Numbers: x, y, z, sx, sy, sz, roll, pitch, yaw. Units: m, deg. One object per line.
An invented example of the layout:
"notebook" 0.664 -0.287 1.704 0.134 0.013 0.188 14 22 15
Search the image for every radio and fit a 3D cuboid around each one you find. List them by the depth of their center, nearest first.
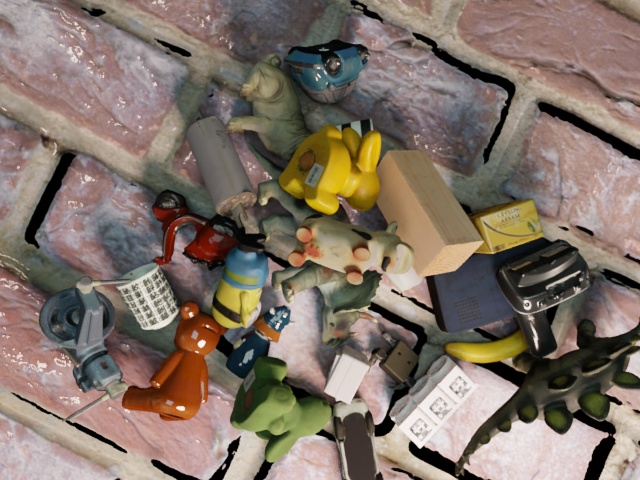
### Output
"radio" 0.318 0.080 0.995 0.230 0.073 0.131 -18 88 -4

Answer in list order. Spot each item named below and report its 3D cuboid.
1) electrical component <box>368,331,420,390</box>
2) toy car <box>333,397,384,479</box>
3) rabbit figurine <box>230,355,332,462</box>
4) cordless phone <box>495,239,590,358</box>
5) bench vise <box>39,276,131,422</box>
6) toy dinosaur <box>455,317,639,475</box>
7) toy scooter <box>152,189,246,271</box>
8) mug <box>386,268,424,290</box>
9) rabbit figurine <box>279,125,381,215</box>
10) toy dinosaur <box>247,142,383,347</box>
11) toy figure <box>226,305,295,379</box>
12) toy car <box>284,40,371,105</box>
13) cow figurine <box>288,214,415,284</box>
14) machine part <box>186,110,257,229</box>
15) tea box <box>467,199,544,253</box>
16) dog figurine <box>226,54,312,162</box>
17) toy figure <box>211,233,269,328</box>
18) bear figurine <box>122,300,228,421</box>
"electrical component" 0.138 0.230 1.001 0.102 0.045 0.078 38 60 -3
"toy car" 0.071 0.393 0.988 0.073 0.056 0.201 -10 90 -8
"rabbit figurine" -0.061 0.313 0.953 0.170 0.121 0.159 26 100 -26
"cordless phone" 0.403 0.106 0.931 0.147 0.089 0.184 -24 101 -4
"bench vise" -0.394 0.155 0.907 0.129 0.240 0.224 -12 57 -35
"toy dinosaur" 0.413 0.252 0.930 0.471 0.198 0.105 -34 87 -4
"toy scooter" -0.234 0.001 0.980 0.184 0.075 0.135 25 91 1
"mug" 0.156 0.031 0.992 0.109 0.081 0.107 -27 100 -7
"rabbit figurine" 0.038 -0.114 0.909 0.173 0.122 0.162 25 85 -41
"toy dinosaur" -0.005 -0.007 0.971 0.192 0.131 0.404 -10 81 -19
"toy figure" -0.111 0.180 0.986 0.058 0.064 0.154 33 81 38
"toy car" 0.015 -0.302 0.979 0.109 0.161 0.102 27 130 36
"cow figurine" 0.058 0.011 0.873 0.195 0.127 0.085 15 119 4
"machine part" -0.178 -0.132 0.960 0.079 0.079 0.243 -24 71 -2
"tea box" 0.307 -0.023 0.947 0.098 0.169 0.068 -18 91 -4
"dog figurine" -0.047 -0.218 0.960 0.191 0.121 0.172 24 114 1
"toy figure" -0.139 0.073 0.949 0.089 0.082 0.180 21 117 19
"bear figurine" -0.252 0.217 0.965 0.132 0.120 0.196 -15 56 38
